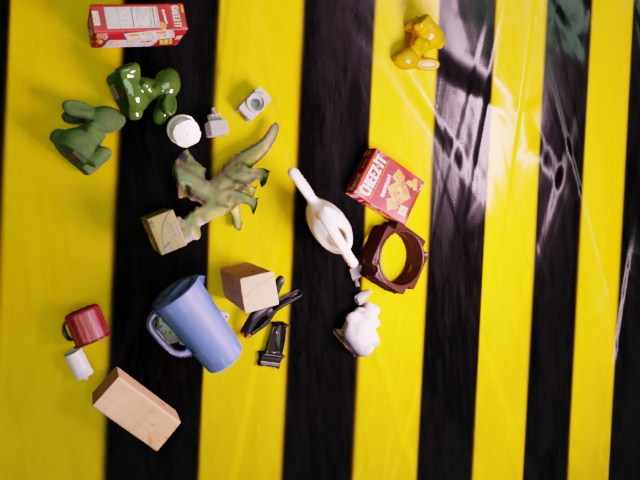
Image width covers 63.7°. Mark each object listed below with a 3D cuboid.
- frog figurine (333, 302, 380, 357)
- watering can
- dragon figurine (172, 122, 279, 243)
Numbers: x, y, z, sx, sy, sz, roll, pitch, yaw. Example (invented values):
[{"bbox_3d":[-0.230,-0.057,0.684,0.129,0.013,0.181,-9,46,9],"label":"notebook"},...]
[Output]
[{"bbox_3d":[0.136,0.274,1.586,0.160,0.122,0.137,-42,89,-5],"label":"frog figurine"},{"bbox_3d":[0.004,-0.073,1.458,0.104,0.227,0.344,-33,106,0],"label":"watering can"},{"bbox_3d":[-0.275,-0.173,1.397,0.242,0.121,0.415,20,74,-16],"label":"dragon figurine"}]
